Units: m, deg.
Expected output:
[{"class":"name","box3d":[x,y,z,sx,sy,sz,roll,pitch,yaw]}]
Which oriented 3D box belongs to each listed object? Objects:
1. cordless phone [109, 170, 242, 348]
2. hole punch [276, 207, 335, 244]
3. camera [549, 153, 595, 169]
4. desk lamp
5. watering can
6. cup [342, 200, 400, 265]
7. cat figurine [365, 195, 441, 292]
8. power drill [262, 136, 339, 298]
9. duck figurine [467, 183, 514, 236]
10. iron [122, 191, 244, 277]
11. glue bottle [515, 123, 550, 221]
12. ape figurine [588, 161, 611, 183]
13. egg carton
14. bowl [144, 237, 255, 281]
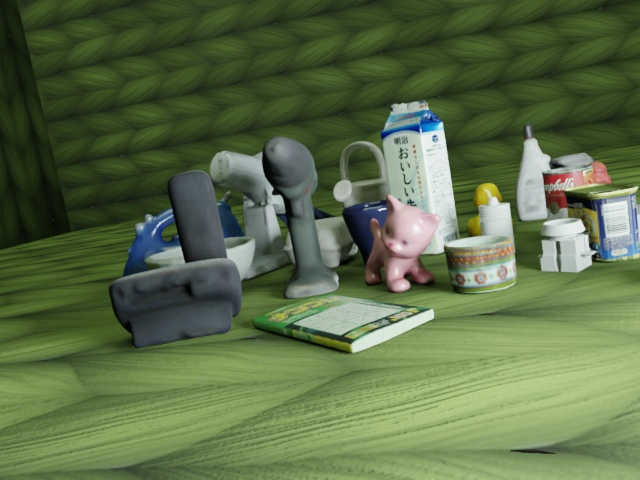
[{"class":"cordless phone","box3d":[-0.172,0.019,0.661,0.148,0.185,0.094,-12,8,-13]},{"class":"hole punch","box3d":[-0.025,-0.033,1.190,0.108,0.091,0.101,-4,10,37]},{"class":"camera","box3d":[0.464,-0.113,1.129,0.137,0.101,0.143,-11,8,-9]},{"class":"desk lamp","box3d":[-0.112,-0.056,1.012,0.117,0.213,0.204,-4,10,35]},{"class":"watering can","box3d":[0.086,-0.090,1.086,0.100,0.194,0.173,-8,8,11]},{"class":"cup","box3d":[0.083,-0.010,0.886,0.092,0.095,0.117,-11,8,-8]},{"class":"cat figurine","box3d":[0.099,-0.001,0.719,0.067,0.118,0.127,-13,9,-23]},{"class":"power drill","box3d":[-0.028,-0.034,0.774,0.075,0.208,0.229,-9,8,3]},{"class":"duck figurine","box3d":[0.285,-0.053,0.974,0.077,0.086,0.105,-5,9,28]},{"class":"iron","box3d":[-0.264,-0.005,1.095,0.259,0.141,0.118,-14,9,-28]},{"class":"glue bottle","box3d":[0.387,-0.124,1.036,0.078,0.173,0.037,-8,8,14]},{"class":"ape figurine","box3d":[0.467,-0.086,0.969,0.077,0.092,0.076,-7,8,16]},{"class":"egg carton","box3d":[0.009,0.003,0.970,0.107,0.069,0.151,-7,9,21]},{"class":"bowl","box3d":[-0.174,0.047,0.867,0.167,0.075,0.167,-9,8,2]}]
